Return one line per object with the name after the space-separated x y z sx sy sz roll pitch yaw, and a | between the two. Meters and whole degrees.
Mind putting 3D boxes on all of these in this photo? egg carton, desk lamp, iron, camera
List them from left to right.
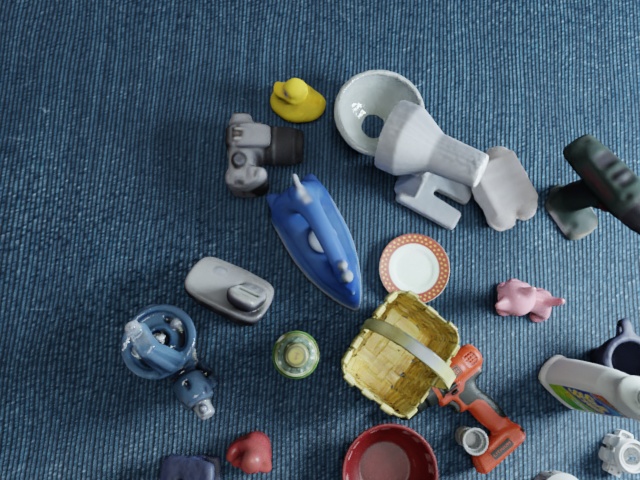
-0.098 -0.156 1.022 0.137 0.101 0.143 0 80 -4 | camera
0.009 0.004 0.981 0.119 0.141 0.258 -30 83 -8 | iron
0.189 -0.128 0.980 0.203 0.213 0.118 29 79 2 | desk lamp
0.332 -0.096 1.058 0.107 0.069 0.150 -26 83 -8 | egg carton

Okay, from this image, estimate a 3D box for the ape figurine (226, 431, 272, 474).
-0.112 0.355 0.935 0.078 0.092 0.076 39 80 4 | ape figurine

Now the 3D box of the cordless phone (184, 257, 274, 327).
-0.152 0.079 0.934 0.147 0.185 0.094 23 79 0 | cordless phone

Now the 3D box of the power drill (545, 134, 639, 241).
0.488 -0.066 0.993 0.076 0.208 0.229 -33 84 -9 | power drill

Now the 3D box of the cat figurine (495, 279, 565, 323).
0.360 0.104 1.000 0.128 0.117 0.067 7 79 -3 | cat figurine

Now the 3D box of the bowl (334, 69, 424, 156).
0.106 -0.225 1.062 0.167 0.074 0.167 1 80 -4 | bowl

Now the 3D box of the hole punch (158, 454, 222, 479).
-0.214 0.405 0.919 0.101 0.091 0.109 4 80 -3 | hole punch

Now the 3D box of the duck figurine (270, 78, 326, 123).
-0.040 -0.265 1.053 0.104 0.086 0.077 12 79 -2 | duck figurine

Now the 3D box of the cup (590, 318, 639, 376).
0.519 0.198 1.006 0.091 0.095 0.118 1 80 -4 | cup

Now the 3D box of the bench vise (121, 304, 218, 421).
-0.227 0.180 0.893 0.207 0.219 0.121 37 80 3 | bench vise
